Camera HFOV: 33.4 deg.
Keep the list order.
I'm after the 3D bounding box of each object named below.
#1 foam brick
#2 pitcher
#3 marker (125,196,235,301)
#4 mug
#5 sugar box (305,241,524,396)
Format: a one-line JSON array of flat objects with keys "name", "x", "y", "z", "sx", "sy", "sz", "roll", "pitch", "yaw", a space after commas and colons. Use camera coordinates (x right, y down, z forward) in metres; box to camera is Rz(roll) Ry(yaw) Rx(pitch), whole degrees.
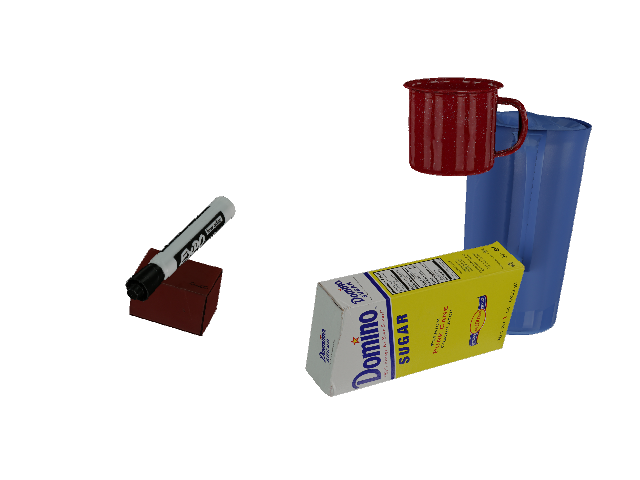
[{"name": "foam brick", "x": -0.143, "y": 0.051, "z": 1.054, "sx": 0.078, "sy": 0.051, "sz": 0.053, "roll": 17, "pitch": 33, "yaw": 6}, {"name": "pitcher", "x": 0.220, "y": -0.020, "z": 1.190, "sx": 0.149, "sy": 0.243, "sz": 0.145, "roll": -7, "pitch": 18, "yaw": -34}, {"name": "marker", "x": -0.099, "y": 0.005, "z": 0.762, "sx": 0.020, "sy": 0.020, "sz": 0.121, "roll": 0, "pitch": 31, "yaw": 33}, {"name": "mug", "x": 0.136, "y": -0.107, "z": 1.006, "sx": 0.117, "sy": 0.081, "sz": 0.093, "roll": 3, "pitch": 16, "yaw": 12}, {"name": "sugar box", "x": 0.078, "y": 0.063, "z": 0.871, "sx": 0.175, "sy": 0.093, "sz": 0.048, "roll": -14, "pitch": 40, "yaw": -28}]
